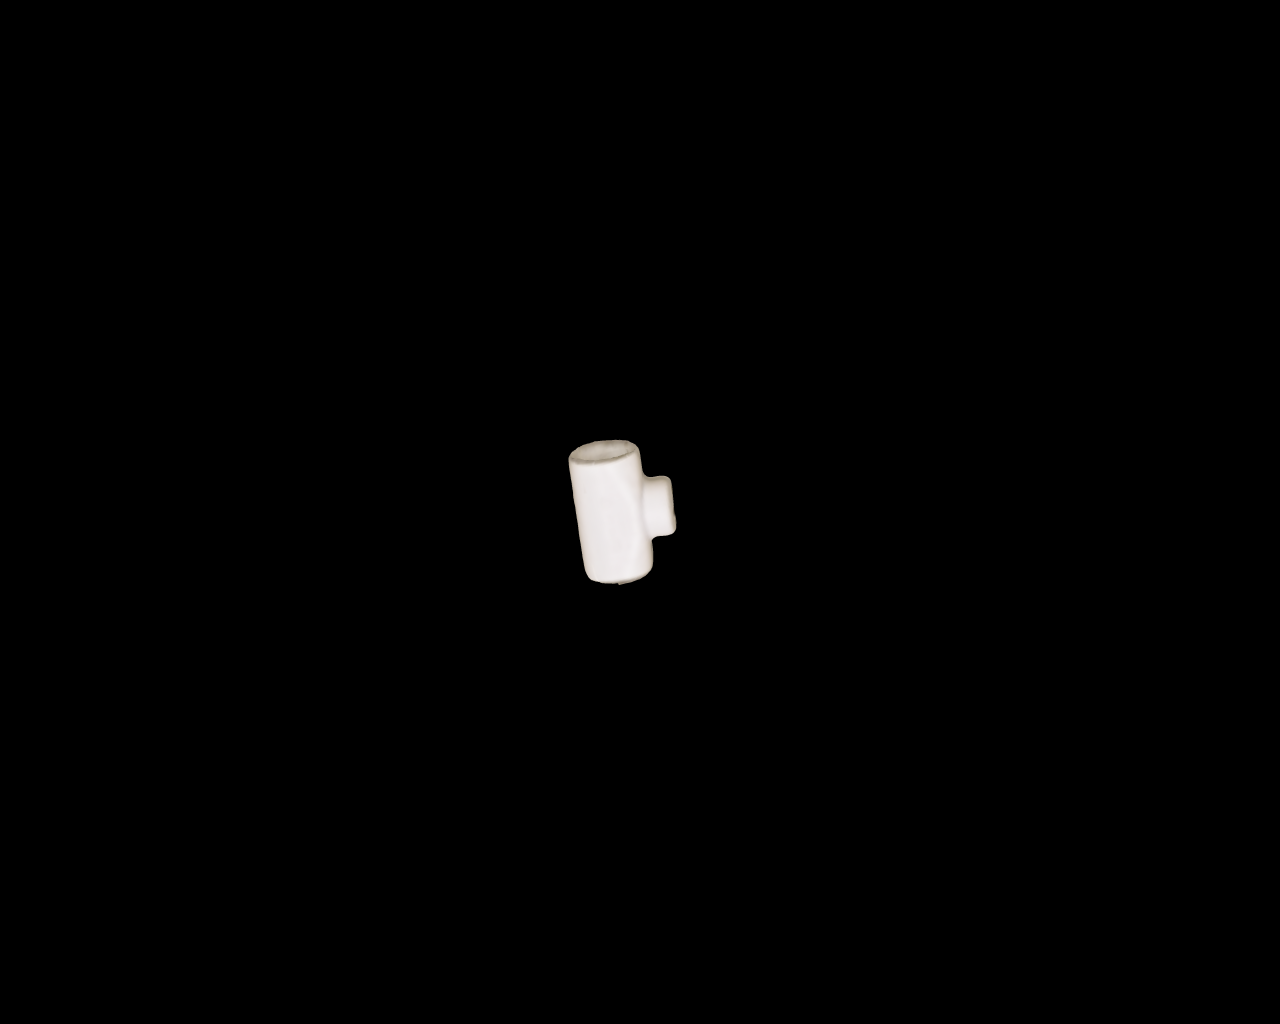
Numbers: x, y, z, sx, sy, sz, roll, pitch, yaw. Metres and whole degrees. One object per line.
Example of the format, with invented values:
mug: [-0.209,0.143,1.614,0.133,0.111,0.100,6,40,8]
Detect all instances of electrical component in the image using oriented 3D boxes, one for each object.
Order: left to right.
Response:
electrical component: [0.001,-0.003,0.650,0.079,0.077,0.044,-7,20,2]
